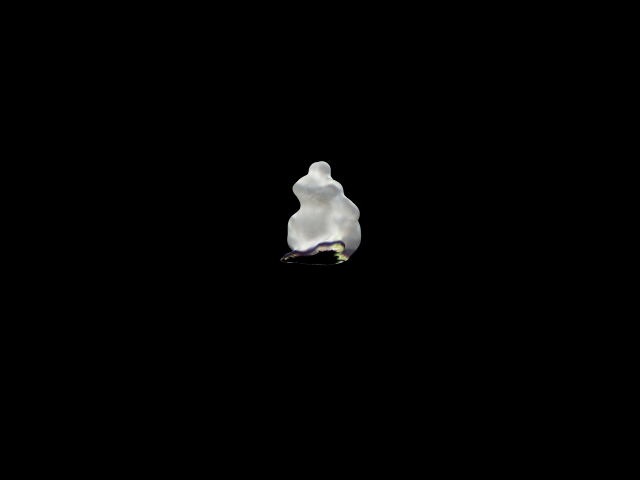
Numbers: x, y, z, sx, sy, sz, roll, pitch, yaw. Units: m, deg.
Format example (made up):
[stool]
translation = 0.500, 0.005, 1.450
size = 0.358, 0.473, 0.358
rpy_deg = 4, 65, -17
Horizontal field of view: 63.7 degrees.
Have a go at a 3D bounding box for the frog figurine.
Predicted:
[frog figurine]
translation = 0.003, -0.043, 0.850
size = 0.122, 0.162, 0.136
rpy_deg = 15, -26, -34
